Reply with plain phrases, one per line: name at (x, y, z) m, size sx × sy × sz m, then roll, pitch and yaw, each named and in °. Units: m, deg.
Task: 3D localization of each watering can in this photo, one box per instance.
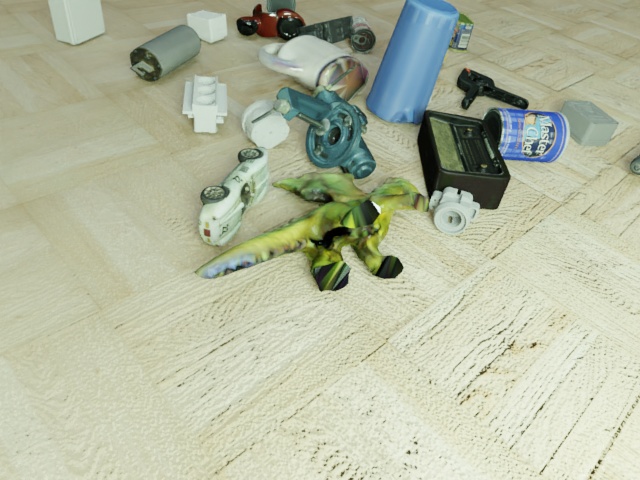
watering can at (0.021, -0.405, 1.184) m, size 0.227 × 0.102 × 0.351 m, roll 38°, pitch 38°, yaw 29°

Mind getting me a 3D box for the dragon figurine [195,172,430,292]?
dragon figurine at (0.002, -0.039, 0.773) m, size 0.411 × 0.120 × 0.246 m, roll -7°, pitch 26°, yaw -21°
